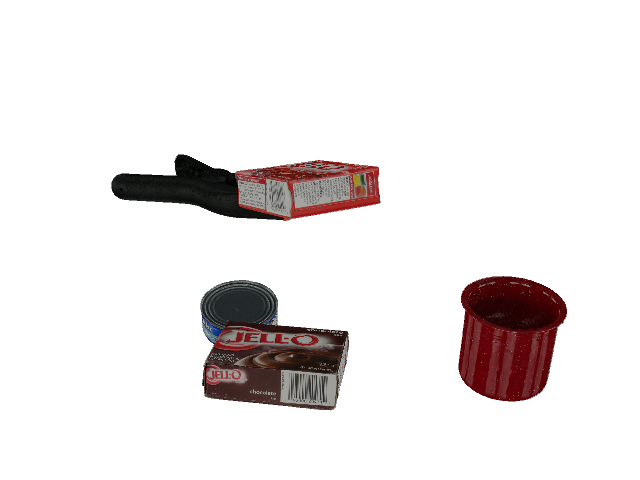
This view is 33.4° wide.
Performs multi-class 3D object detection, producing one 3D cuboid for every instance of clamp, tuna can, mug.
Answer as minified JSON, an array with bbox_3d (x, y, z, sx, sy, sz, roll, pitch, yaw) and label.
[{"bbox_3d":[-0.110,-0.047,1.016,0.172,0.039,0.120,14,27,33],"label":"clamp"},{"bbox_3d":[-0.090,0.083,1.185,0.086,0.034,0.086,0,36,0],"label":"tuna can"},{"bbox_3d":[0.167,0.084,0.969,0.093,0.081,0.117,0,29,-6],"label":"mug"}]

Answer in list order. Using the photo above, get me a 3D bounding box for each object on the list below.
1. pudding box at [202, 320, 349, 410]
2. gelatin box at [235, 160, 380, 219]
[{"bbox_3d":[-0.036,0.105,0.910,0.113,0.039,0.090,6,20,5],"label":"pudding box"},{"bbox_3d":[-0.010,-0.039,0.769,0.073,0.030,0.089,-10,12,-27],"label":"gelatin box"}]
